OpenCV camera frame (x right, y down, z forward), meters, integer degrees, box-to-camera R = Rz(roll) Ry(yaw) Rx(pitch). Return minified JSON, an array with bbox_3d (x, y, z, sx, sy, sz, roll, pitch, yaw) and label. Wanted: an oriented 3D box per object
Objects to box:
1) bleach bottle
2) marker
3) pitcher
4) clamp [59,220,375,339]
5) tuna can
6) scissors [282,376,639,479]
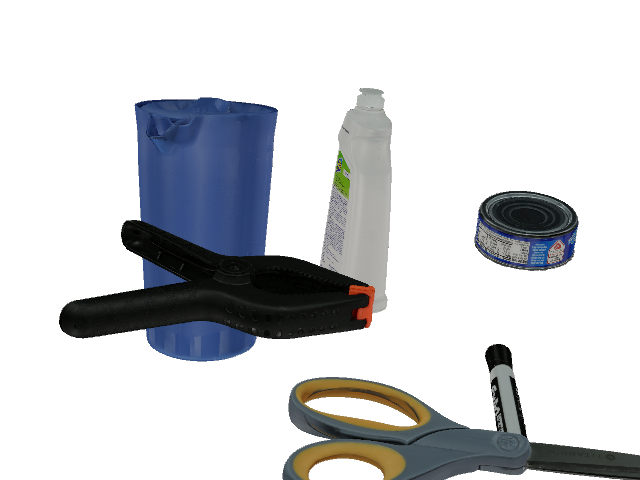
[{"bbox_3d":[0.048,-0.048,1.236,0.068,0.251,0.103,-2,22,-21],"label":"bleach bottle"},{"bbox_3d":[0.125,0.108,0.718,0.020,0.020,0.121,0,29,3],"label":"marker"},{"bbox_3d":[-0.106,-0.016,1.030,0.149,0.243,0.145,-2,14,-19],"label":"pitcher"},{"bbox_3d":[-0.067,0.030,0.767,0.210,0.036,0.164,4,24,-3],"label":"clamp"},{"bbox_3d":[0.176,-0.010,0.914,0.086,0.034,0.086,1,29,-1],"label":"tuna can"},{"bbox_3d":[0.071,0.105,0.477,0.202,0.016,0.096,13,31,22],"label":"scissors"}]
